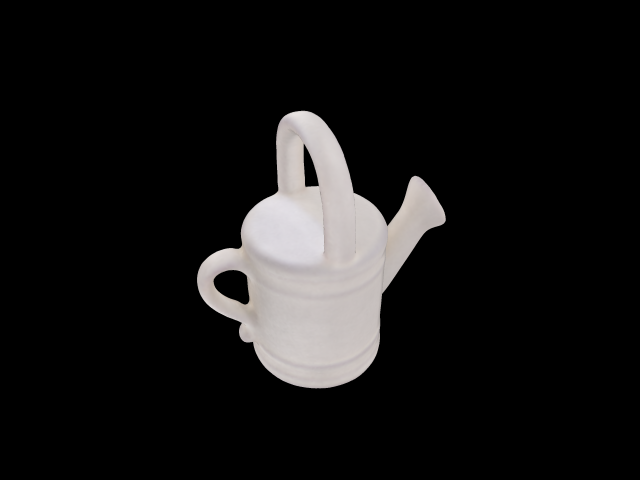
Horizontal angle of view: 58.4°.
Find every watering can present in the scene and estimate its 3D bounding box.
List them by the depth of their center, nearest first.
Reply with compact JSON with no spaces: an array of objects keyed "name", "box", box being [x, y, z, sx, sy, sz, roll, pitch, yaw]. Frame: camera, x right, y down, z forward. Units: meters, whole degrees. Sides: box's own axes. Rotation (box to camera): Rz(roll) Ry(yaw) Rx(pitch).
[{"name":"watering can","box":[0.003,0.000,0.402,0.173,0.194,0.100,-30,47,-33]}]
